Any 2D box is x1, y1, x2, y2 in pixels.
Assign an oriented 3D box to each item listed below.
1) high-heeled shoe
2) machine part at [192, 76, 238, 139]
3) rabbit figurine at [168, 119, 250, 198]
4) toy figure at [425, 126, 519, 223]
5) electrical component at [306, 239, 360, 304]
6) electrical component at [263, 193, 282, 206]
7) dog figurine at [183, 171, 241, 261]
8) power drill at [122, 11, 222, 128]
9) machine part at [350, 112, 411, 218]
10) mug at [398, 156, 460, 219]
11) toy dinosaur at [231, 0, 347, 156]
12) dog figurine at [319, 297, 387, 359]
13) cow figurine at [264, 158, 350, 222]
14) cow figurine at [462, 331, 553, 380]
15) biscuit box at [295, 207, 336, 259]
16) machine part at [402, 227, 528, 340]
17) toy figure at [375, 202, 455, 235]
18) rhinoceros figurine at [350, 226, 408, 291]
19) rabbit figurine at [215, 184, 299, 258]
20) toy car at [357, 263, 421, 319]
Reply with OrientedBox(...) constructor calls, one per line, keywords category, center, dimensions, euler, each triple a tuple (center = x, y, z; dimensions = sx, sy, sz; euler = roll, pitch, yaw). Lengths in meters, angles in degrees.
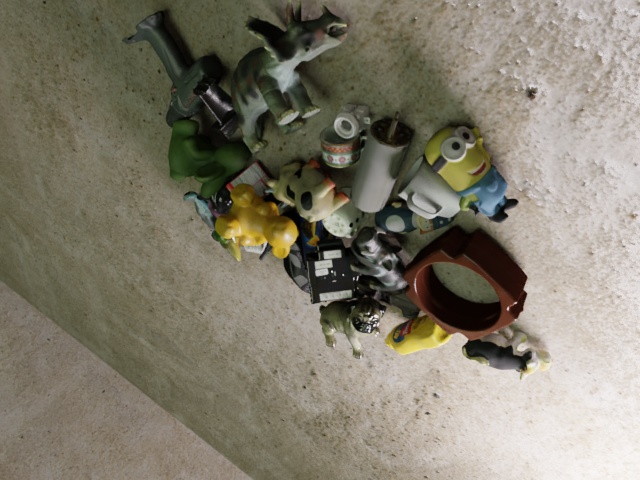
OrientedBox(category="high-heeled shoe", center=(-0.035, 0.036, 1.307), dimensions=(0.248, 0.145, 0.086), euler=(34, -171, -31))
OrientedBox(category="machine part", center=(-0.203, -0.271, 1.099), dimensions=(0.039, 0.084, 0.138), euler=(53, 179, 41))
OrientedBox(category="rabbit figurine", center=(-0.245, -0.183, 1.191), dimensions=(0.170, 0.159, 0.121), euler=(5, 153, 10))
OrientedBox(category="toy figure", center=(0.248, -0.107, 0.898), dimensions=(0.180, 0.082, 0.089), euler=(49, 139, -12))
OrientedBox(category="electrical component", center=(0.028, 0.066, 1.176), dimensions=(0.115, 0.058, 0.134), euler=(-6, 107, -5))
OrientedBox(category="electrical component", center=(-0.106, -0.092, 1.222), dimensions=(0.094, 0.063, 0.021), euler=(-7, 121, 42))
OrientedBox(category="dog figurine", center=(-0.218, -0.054, 1.324), dimensions=(0.192, 0.108, 0.219), euler=(-5, 126, 40))
OrientedBox(category="power drill", center=(-0.322, -0.359, 1.144), dimensions=(0.232, 0.086, 0.207), euler=(-18, 109, 46))
OrientedBox(category="machine part", center=(0.109, -0.133, 0.993), dimensions=(0.079, 0.079, 0.243), euler=(31, 141, 14))
OrientedBox(category="mug", center=(0.201, -0.081, 0.948), dimensions=(0.107, 0.109, 0.080), euler=(29, 136, -5))
OrientedBox(category="toy dinosaur", center=(-0.105, -0.287, 1.007), dimensions=(0.405, 0.131, 0.192), euler=(-19, 96, 58))
OrientedBox(category="dog figurine", center=(0.066, 0.169, 1.251), dimensions=(0.172, 0.121, 0.190), euler=(20, 147, 16))
OrientedBox(category="cow figurine", center=(-0.035, -0.100, 1.096), dimensions=(0.085, 0.127, 0.195), euler=(45, -174, -38))
OrientedBox(category="cow figurine", center=(0.379, 0.232, 1.090), dimensions=(0.168, 0.098, 0.068), euler=(21, 131, 24))
OrientedBox(category="biscuit box", center=(-0.003, -0.004, 1.220), dimensions=(0.063, 0.059, 0.202), euler=(16, 135, 29))
OrientedBox(category="machine part", center=(0.281, 0.086, 1.046), dimensions=(0.201, 0.087, 0.201), euler=(42, 142, -2))
OrientedBox(category="toy figure", center=(0.182, -0.040, 1.036), dimensions=(0.155, 0.058, 0.064), euler=(3, 150, 36))
OrientedBox(category="rhinoceros figurine", center=(0.123, 0.043, 1.108), dimensions=(0.112, 0.073, 0.190), euler=(13, 153, 44))
OrientedBox(category="rabbit figurine", center=(-0.112, -0.021, 1.132), dimensions=(0.173, 0.122, 0.162), euler=(18, 162, 42))
OrientedBox(category="toy car", center=(0.140, 0.116, 1.221), dimensions=(0.202, 0.053, 0.089), euler=(18, 138, 26))
